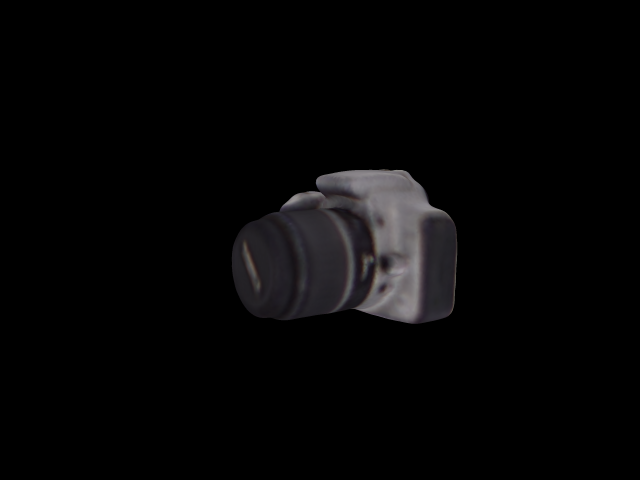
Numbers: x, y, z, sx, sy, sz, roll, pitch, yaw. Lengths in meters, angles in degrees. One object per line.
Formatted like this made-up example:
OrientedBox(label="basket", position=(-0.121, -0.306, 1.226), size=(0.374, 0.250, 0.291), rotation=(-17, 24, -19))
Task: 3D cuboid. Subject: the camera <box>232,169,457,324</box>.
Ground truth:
OrientedBox(label="camera", position=(0.004, 0.001, 0.400), size=(0.137, 0.101, 0.142), rotation=(-5, 9, -36))
